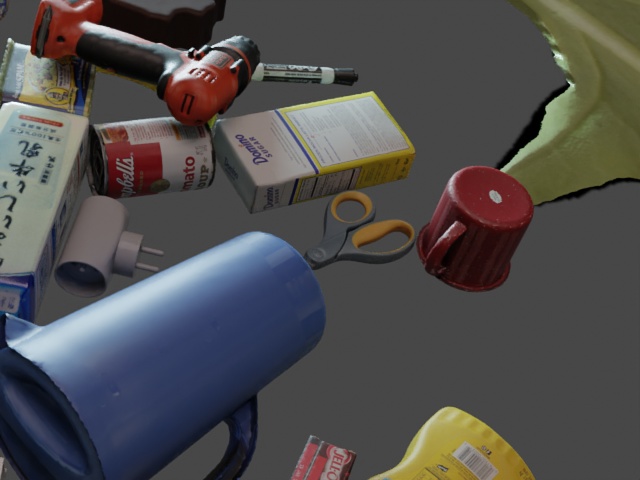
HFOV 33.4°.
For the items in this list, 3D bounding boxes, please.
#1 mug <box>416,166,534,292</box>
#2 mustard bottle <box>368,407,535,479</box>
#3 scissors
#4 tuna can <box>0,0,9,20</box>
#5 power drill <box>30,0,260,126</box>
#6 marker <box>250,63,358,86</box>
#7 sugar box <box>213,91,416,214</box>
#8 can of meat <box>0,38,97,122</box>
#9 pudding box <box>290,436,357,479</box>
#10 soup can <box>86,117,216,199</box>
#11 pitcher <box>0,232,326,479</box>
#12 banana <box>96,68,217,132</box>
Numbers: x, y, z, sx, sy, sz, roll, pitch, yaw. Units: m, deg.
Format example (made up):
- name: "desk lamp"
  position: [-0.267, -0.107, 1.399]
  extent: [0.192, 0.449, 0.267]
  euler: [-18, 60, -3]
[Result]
- name: "mug"
  position: [0.135, -0.008, 0.966]
  extent: [0.093, 0.082, 0.117]
  euler: [42, 50, 22]
- name: "mustard bottle"
  position: [0.067, 0.205, 0.758]
  extent: [0.096, 0.058, 0.191]
  euler: [43, 49, 16]
- name: "scissors"
  position: [-0.006, 0.001, 0.959]
  extent: [0.201, 0.016, 0.096]
  euler: [-12, 51, -27]
- name: "tuna can"
  position: [-0.346, -0.237, 1.027]
  extent: [0.086, 0.086, 0.033]
  euler: [23, 47, 4]
- name: "power drill"
  position: [-0.155, -0.177, 0.984]
  extent: [0.187, 0.057, 0.184]
  euler: [21, 25, 3]
- name: "marker"
  position: [-0.018, -0.174, 1.119]
  extent: [0.121, 0.020, 0.020]
  euler: [0, 48, -18]
- name: "sugar box"
  position: [-0.006, -0.086, 1.022]
  extent: [0.176, 0.048, 0.093]
  euler: [-15, 54, -25]
- name: "can of meat"
  position: [-0.252, -0.131, 0.978]
  extent: [0.084, 0.057, 0.102]
  euler: [9, 46, -13]
- name: "pudding box"
  position: [-0.015, 0.197, 0.700]
  extent: [0.039, 0.114, 0.090]
  euler: [23, 45, 8]
- name: "soup can"
  position: [-0.151, -0.073, 0.947]
  extent: [0.102, 0.069, 0.068]
  euler: [-8, 51, -25]
- name: "pitcher"
  position: [-0.104, 0.096, 0.772]
  extent: [0.145, 0.149, 0.242]
  euler: [28, 40, 32]
- name: "banana"
  position: [-0.173, -0.161, 1.044]
  extent: [0.198, 0.037, 0.069]
  euler: [29, 44, 11]
